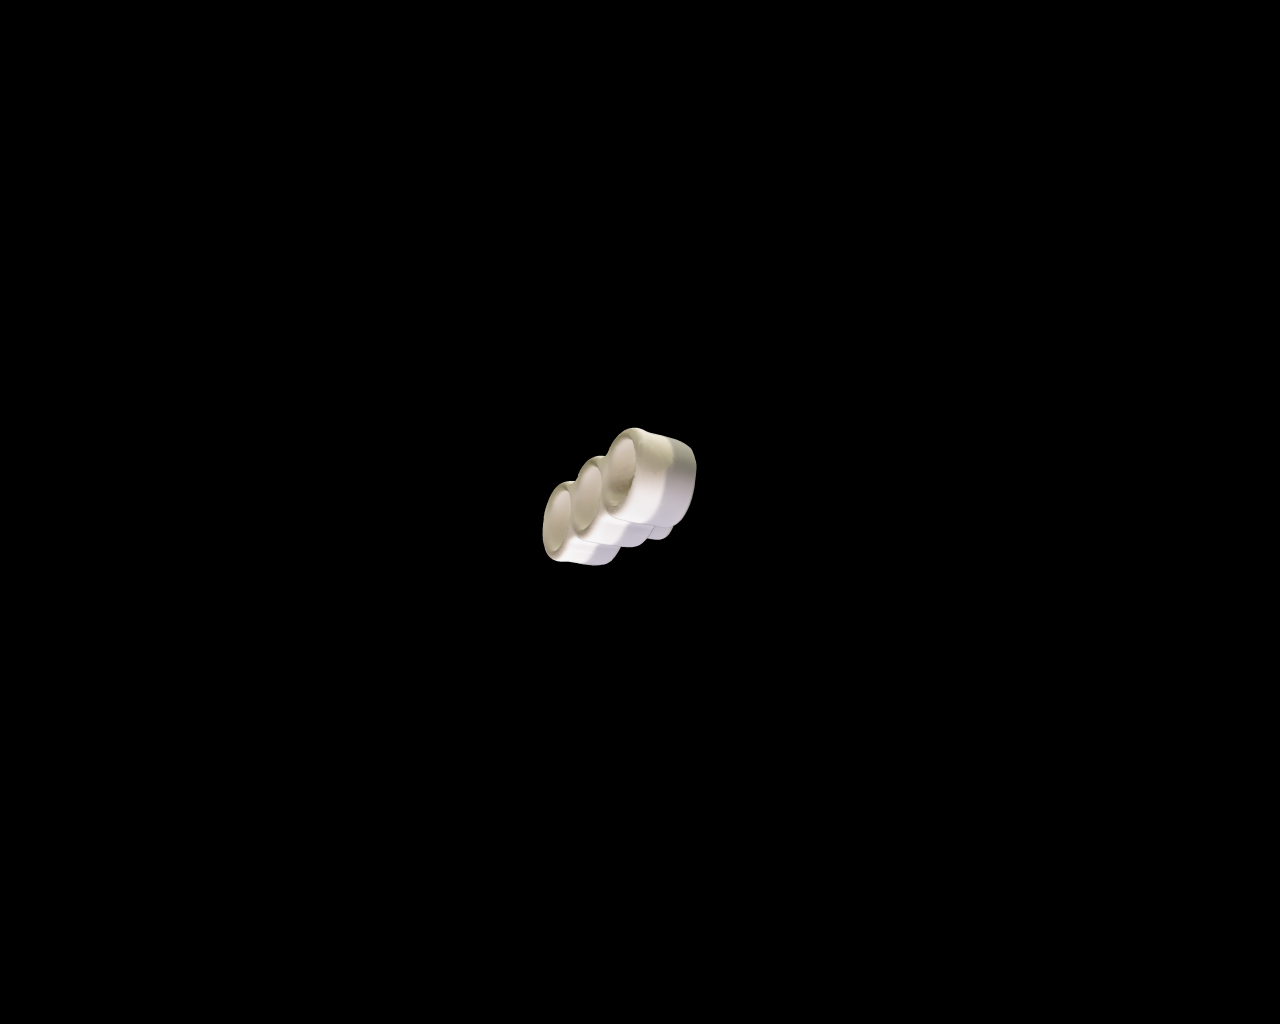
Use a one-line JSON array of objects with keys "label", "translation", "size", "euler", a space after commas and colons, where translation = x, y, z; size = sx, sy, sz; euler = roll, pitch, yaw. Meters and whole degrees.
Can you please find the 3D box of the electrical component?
[{"label": "electrical component", "translation": [0.001, -0.003, 0.650], "size": [0.074, 0.052, 0.138], "euler": [10, -22, -26]}]
